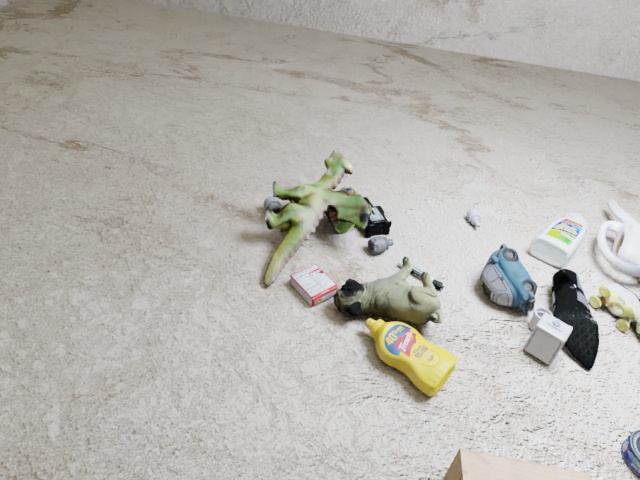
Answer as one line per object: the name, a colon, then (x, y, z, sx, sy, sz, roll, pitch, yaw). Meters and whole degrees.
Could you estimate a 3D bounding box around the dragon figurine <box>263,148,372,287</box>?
dragon figurine: (0.004, -0.063, 1.258, 0.242, 0.420, 0.119, -4, -37, 13)

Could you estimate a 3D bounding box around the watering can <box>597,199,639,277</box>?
watering can: (0.875, 0.000, 1.402, 0.225, 0.101, 0.354, 24, 41, 17)
